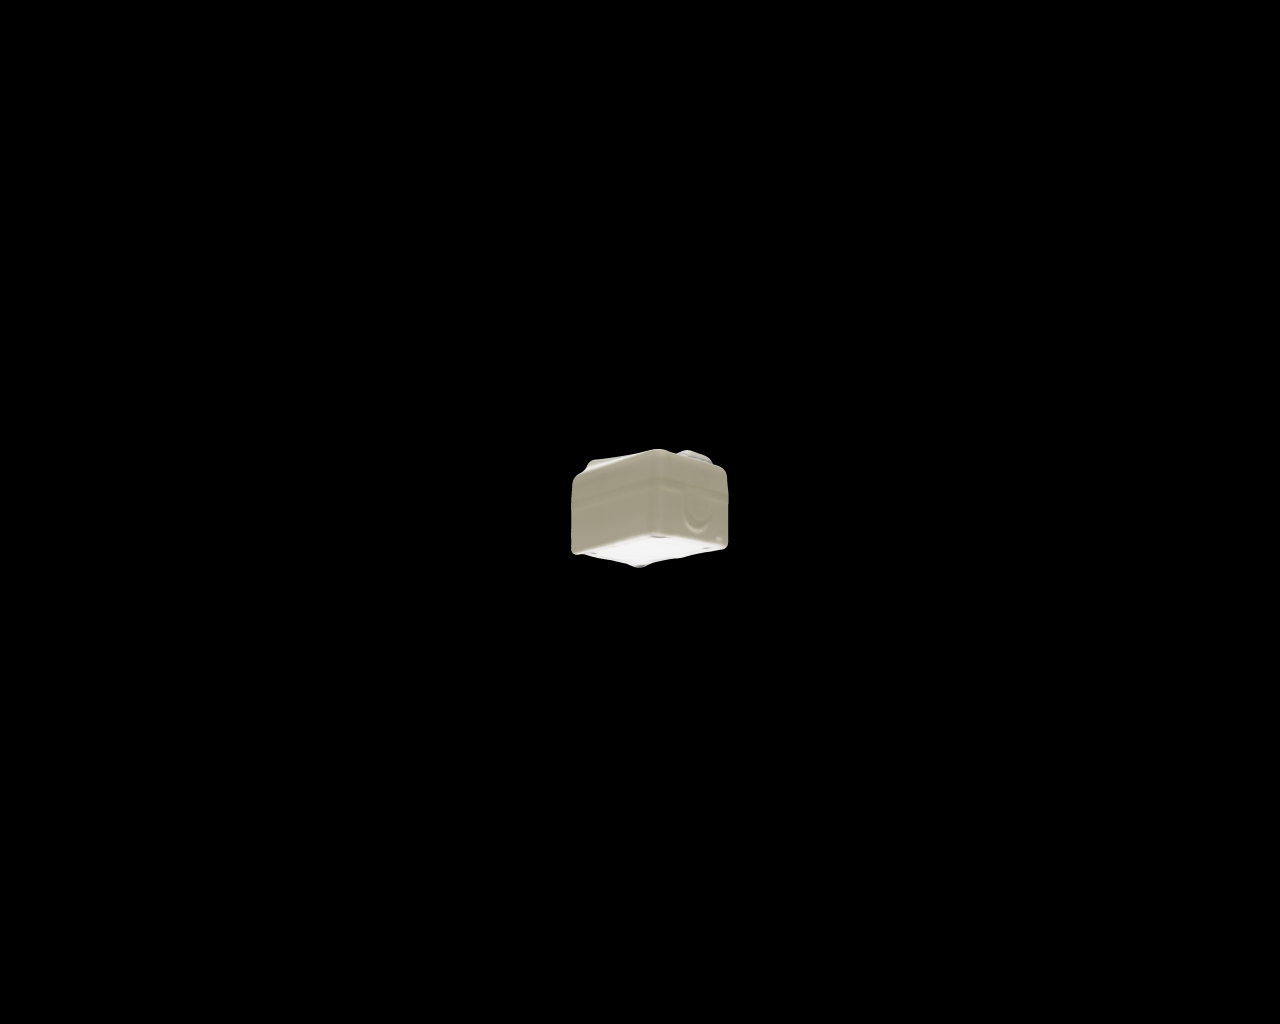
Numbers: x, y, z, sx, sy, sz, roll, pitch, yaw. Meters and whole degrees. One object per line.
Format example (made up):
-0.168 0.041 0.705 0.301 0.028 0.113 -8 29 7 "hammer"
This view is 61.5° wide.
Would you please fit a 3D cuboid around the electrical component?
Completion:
0.001 -0.003 0.650 0.062 0.061 0.096 14 -20 -42 "electrical component"
